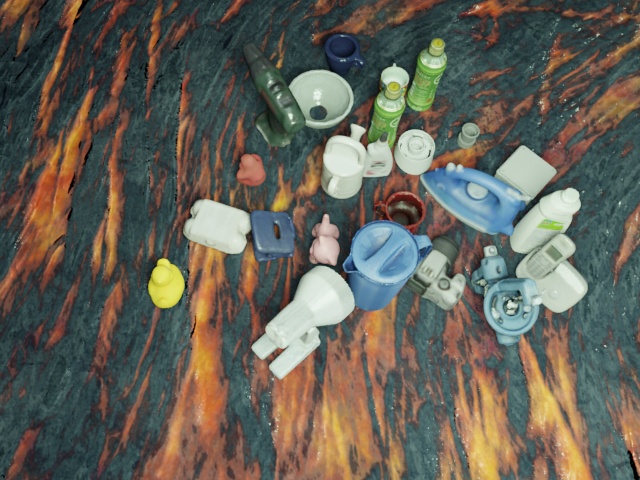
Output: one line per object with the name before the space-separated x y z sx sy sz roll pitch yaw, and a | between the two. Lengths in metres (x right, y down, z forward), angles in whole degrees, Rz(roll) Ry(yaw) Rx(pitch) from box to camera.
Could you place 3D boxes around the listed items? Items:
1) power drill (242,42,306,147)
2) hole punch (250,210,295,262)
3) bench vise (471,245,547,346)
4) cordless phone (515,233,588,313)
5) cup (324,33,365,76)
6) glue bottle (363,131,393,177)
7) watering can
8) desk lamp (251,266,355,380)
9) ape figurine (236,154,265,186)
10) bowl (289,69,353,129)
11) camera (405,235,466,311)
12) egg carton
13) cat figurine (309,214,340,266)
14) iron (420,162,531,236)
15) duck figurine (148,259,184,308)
power drill | -0.113 -0.326 1.362 0.076 0.208 0.229 -31 72 -14
hole punch | -0.106 -0.015 1.298 0.101 0.091 0.108 -9 68 -7
bench vise | 0.386 0.106 1.206 0.121 0.220 0.207 -28 72 -13
cordless phone | 0.524 0.068 1.248 0.094 0.185 0.147 -41 75 -17
cup | 0.066 -0.467 1.491 0.117 0.095 0.092 35 70 11
glue bottle | 0.139 -0.204 1.344 0.078 0.173 0.037 -7 68 -6
watering can | 0.056 -0.189 1.322 0.101 0.194 0.173 1 68 -2
desk lamp | -0.037 0.168 1.160 0.203 0.213 0.117 -42 75 -17
ape figurine | -0.166 -0.173 1.359 0.078 0.092 0.076 -36 74 -16
bowl | -0.001 -0.342 1.447 0.167 0.075 0.167 1 68 -3
camera | 0.270 0.062 1.282 0.143 0.101 0.137 34 70 10
egg carton | -0.232 -0.030 1.309 0.150 0.069 0.107 17 68 4
cat figurine | 0.012 0.005 1.282 0.067 0.118 0.128 4 67 -1
iron | 0.361 -0.120 1.340 0.258 0.141 0.119 28 69 8
duck figurine | -0.339 0.091 1.244 0.077 0.086 0.104 -1 68 -3
